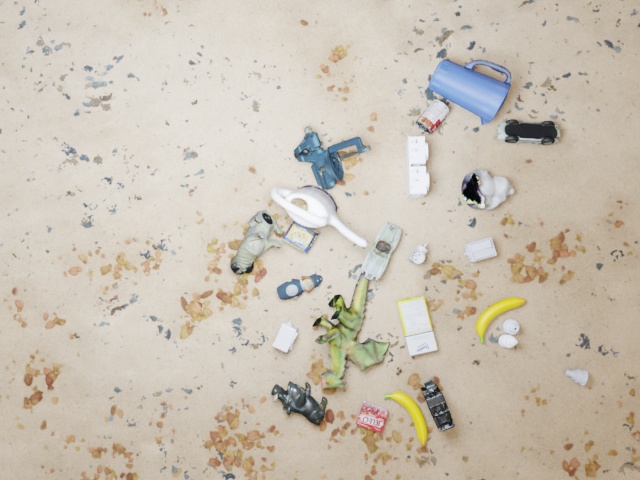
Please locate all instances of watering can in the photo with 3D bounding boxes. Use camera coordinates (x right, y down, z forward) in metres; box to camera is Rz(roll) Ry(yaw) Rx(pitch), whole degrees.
[{"bbox_3d":[0.005,-0.082,1.638,0.348,0.227,0.102,28,109,5],"label":"watering can"}]

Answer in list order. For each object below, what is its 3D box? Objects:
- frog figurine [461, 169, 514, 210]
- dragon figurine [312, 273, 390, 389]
[{"bbox_3d":[0.543,-0.167,1.673,0.160,0.120,0.139,-15,74,-32],"label":"frog figurine"},{"bbox_3d":[0.122,0.299,1.664,0.241,0.122,0.414,44,75,-11],"label":"dragon figurine"}]
